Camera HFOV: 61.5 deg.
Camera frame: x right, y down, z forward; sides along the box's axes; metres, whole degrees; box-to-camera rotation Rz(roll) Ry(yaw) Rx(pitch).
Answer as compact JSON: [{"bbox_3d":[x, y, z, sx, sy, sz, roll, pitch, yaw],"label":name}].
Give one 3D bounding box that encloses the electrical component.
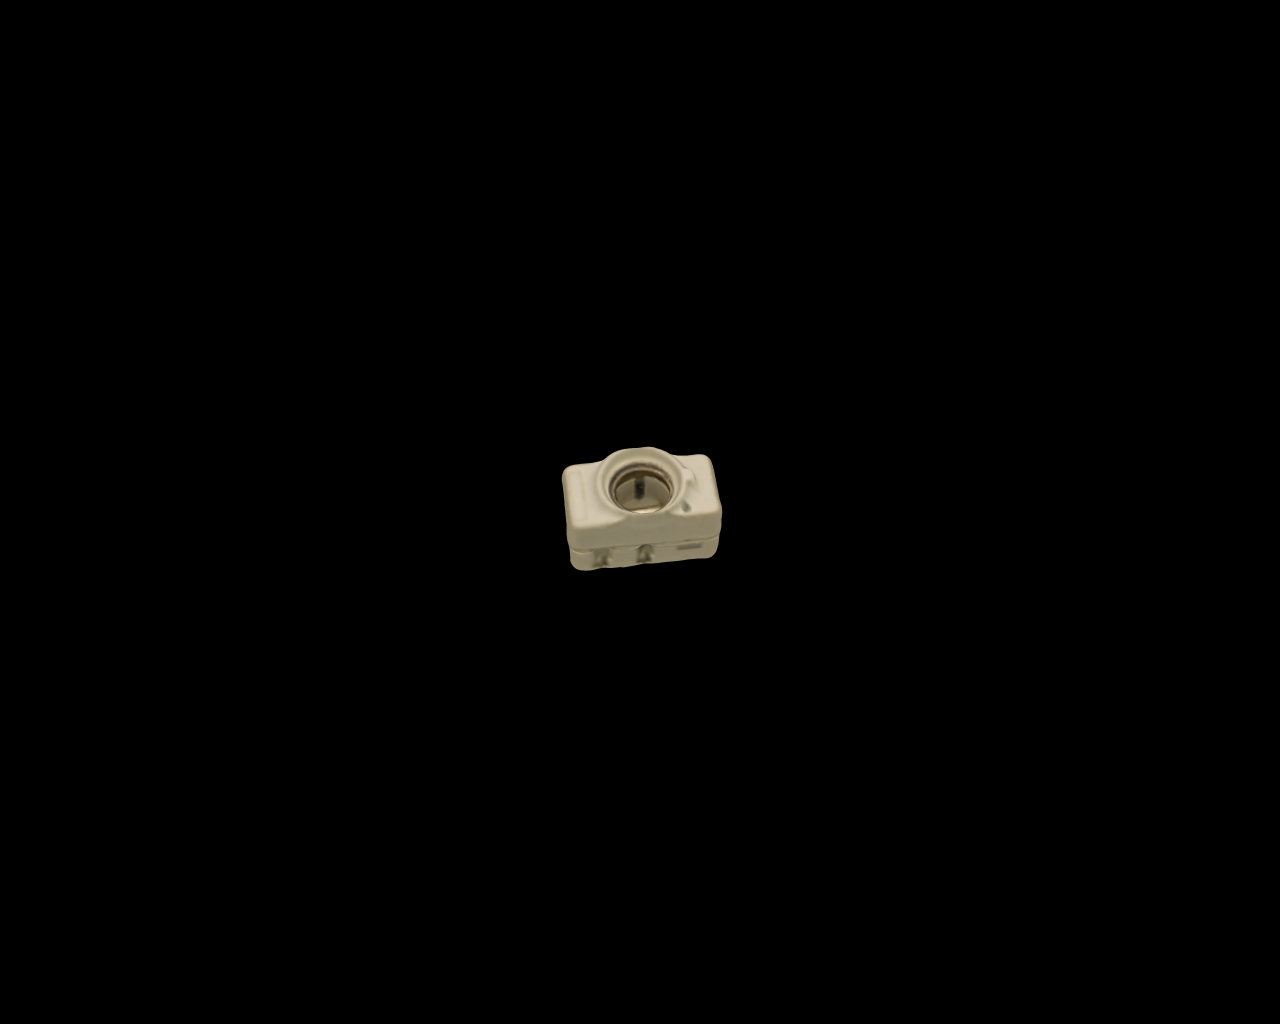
[{"bbox_3d":[0.001,-0.003,0.650,0.089,0.050,0.055,-5,-37,-4],"label":"electrical component"}]
